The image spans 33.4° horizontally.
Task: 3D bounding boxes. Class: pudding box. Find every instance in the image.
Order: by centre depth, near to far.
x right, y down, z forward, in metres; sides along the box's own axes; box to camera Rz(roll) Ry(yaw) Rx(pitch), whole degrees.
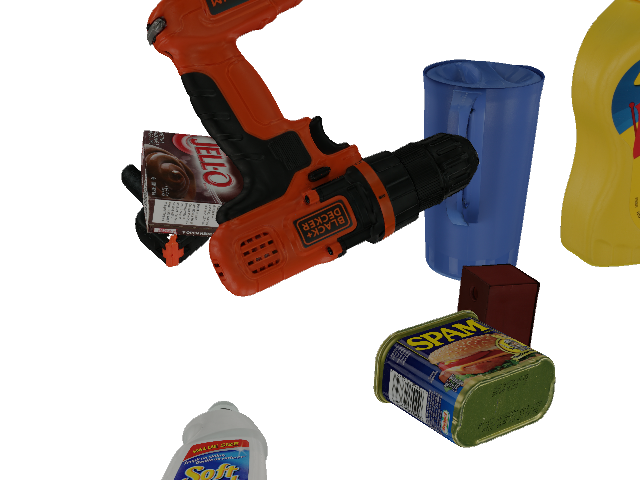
[{"bbox_3d":[-0.102,-0.047,0.886,0.090,0.039,0.113,3,36,-13],"label":"pudding box"}]

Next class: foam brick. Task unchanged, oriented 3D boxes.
[{"bbox_3d":[0.155,0.065,0.948,0.051,0.078,0.053,-3,19,-21],"label":"foam brick"}]

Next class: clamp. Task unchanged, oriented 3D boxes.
[{"bbox_3d":[-0.141,-0.034,1.110,0.120,0.039,0.171,-11,38,-8],"label":"clamp"}]

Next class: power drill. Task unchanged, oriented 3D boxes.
[{"bbox_3d":[-0.009,-0.081,0.659,0.184,0.187,0.057,-26,3,-17],"label":"power drill"}]

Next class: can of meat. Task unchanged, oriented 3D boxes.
[{"bbox_3d":[0.103,0.097,0.755,0.101,0.057,0.084,-13,27,-35],"label":"can of meat"}]

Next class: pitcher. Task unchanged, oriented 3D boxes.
[{"bbox_3d":[0.175,-0.076,1.213,0.149,0.243,0.145,-10,24,-22],"label":"pitcher"}]

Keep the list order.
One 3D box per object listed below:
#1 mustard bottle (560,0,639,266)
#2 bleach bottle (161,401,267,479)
[{"bbox_3d":[0.192,-0.083,0.625,0.096,0.192,0.058,-13,29,-18],"label":"mustard bottle"},{"bbox_3d":[-0.095,0.212,0.877,0.102,0.068,0.251,-2,24,-1],"label":"bleach bottle"}]
